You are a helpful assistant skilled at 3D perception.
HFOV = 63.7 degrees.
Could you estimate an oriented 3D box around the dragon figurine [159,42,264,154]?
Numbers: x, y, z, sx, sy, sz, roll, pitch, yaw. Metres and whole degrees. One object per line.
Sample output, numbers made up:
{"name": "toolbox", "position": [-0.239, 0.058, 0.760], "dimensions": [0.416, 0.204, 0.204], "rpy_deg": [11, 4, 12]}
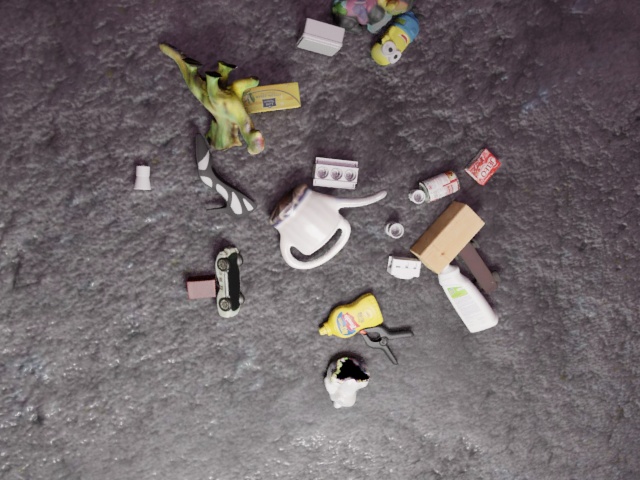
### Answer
{"name": "dragon figurine", "position": [-0.279, -0.342, 1.331], "dimensions": [0.124, 0.414, 0.237], "rpy_deg": [-28, 140, -41]}

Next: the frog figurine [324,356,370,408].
{"name": "frog figurine", "position": [0.082, 0.436, 1.575], "dimensions": [0.138, 0.125, 0.155], "rpy_deg": [-14, 138, -17]}

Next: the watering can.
{"name": "watering can", "position": [0.004, -0.073, 1.458], "dimensions": [0.223, 0.105, 0.346], "rpy_deg": [42, 99, -15]}
